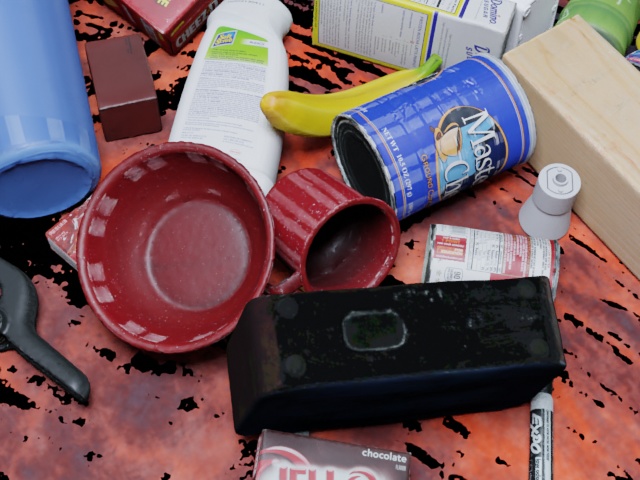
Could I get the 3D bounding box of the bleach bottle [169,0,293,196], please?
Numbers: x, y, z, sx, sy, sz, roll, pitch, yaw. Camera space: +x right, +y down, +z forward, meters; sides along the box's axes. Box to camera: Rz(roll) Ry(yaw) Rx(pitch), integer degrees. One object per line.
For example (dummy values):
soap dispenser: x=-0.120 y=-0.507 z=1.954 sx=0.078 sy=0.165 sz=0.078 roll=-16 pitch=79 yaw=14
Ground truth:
bleach bottle: x=-0.066 y=-0.135 z=0.946 sx=0.102 sy=0.068 sz=0.250 roll=10 pitch=58 yaw=4

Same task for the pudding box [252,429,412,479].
pudding box: x=0.005 y=0.190 z=0.760 sx=0.113 sy=0.039 sz=0.090 roll=11 pitch=63 yaw=-6

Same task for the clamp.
clamp: x=-0.244 y=0.074 z=0.831 sx=0.120 sy=0.039 sz=0.171 roll=-9 pitch=60 yaw=-8

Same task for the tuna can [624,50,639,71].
tuna can: x=0.287 y=-0.123 z=0.934 sx=0.033 sy=0.086 sz=0.086 roll=-30 pitch=65 yaw=-20

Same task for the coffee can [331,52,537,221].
coffee can: x=0.094 y=-0.084 z=0.896 sx=0.140 sy=0.103 sz=0.103 roll=-25 pitch=63 yaw=-15

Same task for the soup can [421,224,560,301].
soup can: x=0.134 y=0.026 z=0.853 sx=0.102 sy=0.068 sz=0.068 roll=8 pitch=60 yaw=4

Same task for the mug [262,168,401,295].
mug: x=-0.006 y=0.001 z=0.845 sx=0.117 sy=0.093 sz=0.082 roll=-41 pitch=42 yaw=-9

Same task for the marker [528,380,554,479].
marker: x=0.168 y=0.148 z=0.810 sx=0.020 sy=0.020 sz=0.121 roll=6 pitch=60 yaw=2

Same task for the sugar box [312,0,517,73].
sugar box: x=0.082 y=-0.196 z=0.967 sx=0.176 sy=0.093 sz=0.048 roll=17 pitch=61 yaw=7

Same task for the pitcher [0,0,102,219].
pitcher: x=-0.273 y=-0.139 z=0.915 sx=0.144 sy=0.149 sz=0.243 roll=-8 pitch=62 yaw=-24

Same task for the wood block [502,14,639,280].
wood block: x=0.246 y=-0.080 z=0.904 sx=0.090 sy=0.091 sz=0.206 roll=-30 pitch=64 yaw=-18

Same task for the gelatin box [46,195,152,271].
gelatin box: x=-0.169 y=-0.006 z=0.885 sx=0.073 sy=0.030 sz=0.089 roll=38 pitch=67 yaw=18

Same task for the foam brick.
foam brick: x=-0.175 y=-0.135 z=0.949 sx=0.053 sy=0.051 sz=0.078 roll=-12 pitch=61 yaw=-10

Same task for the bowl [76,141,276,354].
bowl: x=-0.104 y=0.008 z=0.824 sx=0.162 sy=0.055 sz=0.162 roll=-2 pitch=81 yaw=15

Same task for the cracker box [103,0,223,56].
cracker box: x=-0.165 y=-0.303 z=0.997 sx=0.214 sy=0.072 sz=0.164 roll=41 pitch=83 yaw=8

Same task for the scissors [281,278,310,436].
scissors: x=0.006 y=0.117 z=0.826 sx=0.096 sy=0.016 sz=0.202 roll=-6 pitch=60 yaw=-5

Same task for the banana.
banana: x=0.020 y=-0.120 z=0.922 sx=0.197 sy=0.070 sz=0.037 roll=-22 pitch=55 yaw=-36

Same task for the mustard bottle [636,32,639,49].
mustard bottle: x=0.397 y=-0.203 z=0.999 sx=0.191 sy=0.058 sz=0.096 roll=-30 pitch=66 yaw=-18
